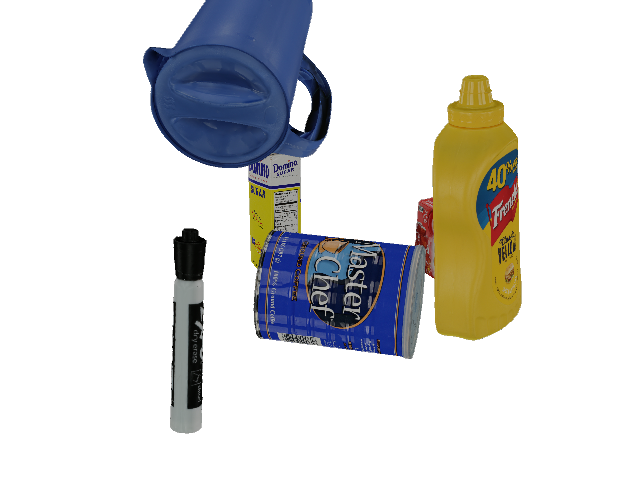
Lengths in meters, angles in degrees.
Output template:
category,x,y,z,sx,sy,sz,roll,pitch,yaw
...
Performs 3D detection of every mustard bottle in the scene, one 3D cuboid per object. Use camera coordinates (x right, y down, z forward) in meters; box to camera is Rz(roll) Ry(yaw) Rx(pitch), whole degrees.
category,x,y,z,sx,sy,sz,roll,pitch,yaw
mustard bottle,0.118,-0.029,0.804,0.058,0.192,0.096,9,24,33

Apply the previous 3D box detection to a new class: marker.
category,x,y,z,sx,sy,sz,roll,pitch,yaw
marker,-0.077,0.053,0.621,0.020,0.121,0.020,3,13,-1

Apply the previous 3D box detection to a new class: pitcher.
category,x,y,z,sx,sy,sz,roll,pitch,yaw
pitcher,-0.068,-0.185,1.079,0.145,0.149,0.242,-8,35,16

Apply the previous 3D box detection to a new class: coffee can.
category,x,y,z,sx,sy,sz,roll,pitch,yaw
coffee can,0.020,0.048,0.971,0.140,0.103,0.102,6,1,10

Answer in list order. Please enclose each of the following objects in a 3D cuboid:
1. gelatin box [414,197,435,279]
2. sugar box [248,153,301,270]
category,x,y,z,sx,sy,sz,roll,pitch,yaw
gelatin box,0.144,0.003,1.256,0.030,0.089,0.073,-16,33,-31
sugar box,-0.057,-0.039,1.298,0.048,0.176,0.093,-11,26,-18
